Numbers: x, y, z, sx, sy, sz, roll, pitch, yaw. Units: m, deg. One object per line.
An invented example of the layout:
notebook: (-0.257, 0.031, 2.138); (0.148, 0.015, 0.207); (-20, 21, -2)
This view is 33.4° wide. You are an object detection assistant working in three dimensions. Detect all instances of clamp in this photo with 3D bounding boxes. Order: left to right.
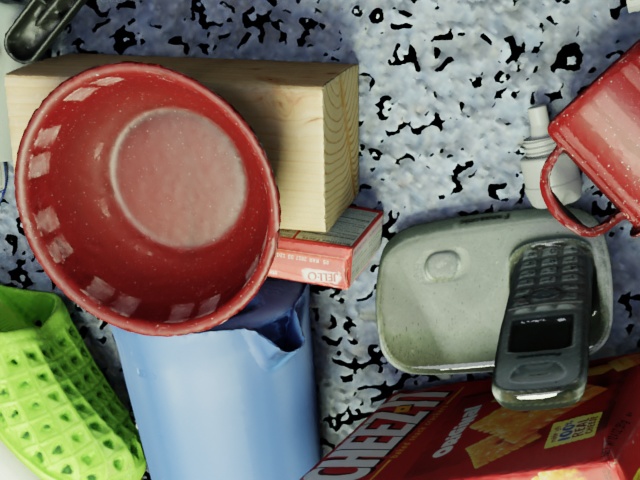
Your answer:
clamp: (-0.111, -0.195, 0.610); (0.036, 0.165, 0.210); (45, 81, -3)

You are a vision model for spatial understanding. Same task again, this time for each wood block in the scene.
wood block: (-0.085, -0.067, 0.685); (0.206, 0.090, 0.091); (4, 109, 15)

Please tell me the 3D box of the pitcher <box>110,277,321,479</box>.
pitcher: (-0.066, 0.136, 0.738); (0.145, 0.149, 0.243); (-6, 110, 3)

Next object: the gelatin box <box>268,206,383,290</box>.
gelatin box: (-0.005, 0.001, 0.683); (0.073, 0.089, 0.030); (9, 110, 14)

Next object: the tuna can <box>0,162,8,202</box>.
tuna can: (-0.272, -0.050, 0.778); (0.086, 0.033, 0.086); (6, 110, 15)

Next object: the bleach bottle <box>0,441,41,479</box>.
bleach bottle: (-0.309, 0.133, 0.837); (0.251, 0.068, 0.103); (43, 114, 2)

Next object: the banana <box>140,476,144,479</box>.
banana: (-0.196, 0.152, 0.805); (0.198, 0.069, 0.037); (41, 119, 10)

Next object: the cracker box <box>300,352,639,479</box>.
cracker box: (0.107, 0.132, 0.629); (0.214, 0.163, 0.072); (-15, 98, 35)

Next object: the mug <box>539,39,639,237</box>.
mug: (0.176, -0.054, 0.607); (0.117, 0.093, 0.081); (-43, 87, 8)

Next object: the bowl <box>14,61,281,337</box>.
bowl: (-0.092, -0.028, 0.620); (0.162, 0.055, 0.162); (6, 110, 15)
